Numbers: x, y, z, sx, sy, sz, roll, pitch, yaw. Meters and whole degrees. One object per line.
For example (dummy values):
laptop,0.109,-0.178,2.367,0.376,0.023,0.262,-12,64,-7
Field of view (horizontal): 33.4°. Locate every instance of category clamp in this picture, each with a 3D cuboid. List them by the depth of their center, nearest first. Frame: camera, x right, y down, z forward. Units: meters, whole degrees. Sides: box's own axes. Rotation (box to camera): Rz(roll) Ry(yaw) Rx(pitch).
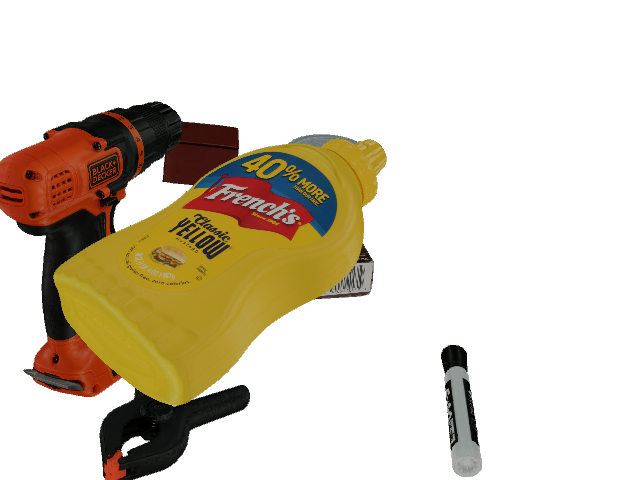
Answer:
clamp,-0.157,0.160,0.992,0.120,0.039,0.171,18,29,25

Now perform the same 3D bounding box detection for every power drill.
power drill,-0.156,0.002,0.766,0.057,0.188,0.184,11,24,25

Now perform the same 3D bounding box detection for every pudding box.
pudding box,-0.018,0.016,0.945,0.113,0.039,0.090,-1,27,-13

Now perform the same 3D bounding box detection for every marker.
marker,0.095,0.111,0.725,0.020,0.020,0.121,0,32,2

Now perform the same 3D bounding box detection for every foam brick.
foam brick,-0.129,-0.094,1.158,0.078,0.051,0.053,6,30,-6

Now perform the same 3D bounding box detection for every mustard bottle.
mustard bottle,-0.035,-0.001,0.555,0.096,0.058,0.191,31,52,33

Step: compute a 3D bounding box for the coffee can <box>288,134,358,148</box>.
coffee can,0.004,-0.052,1.366,0.103,0.140,0.103,3,28,-2
